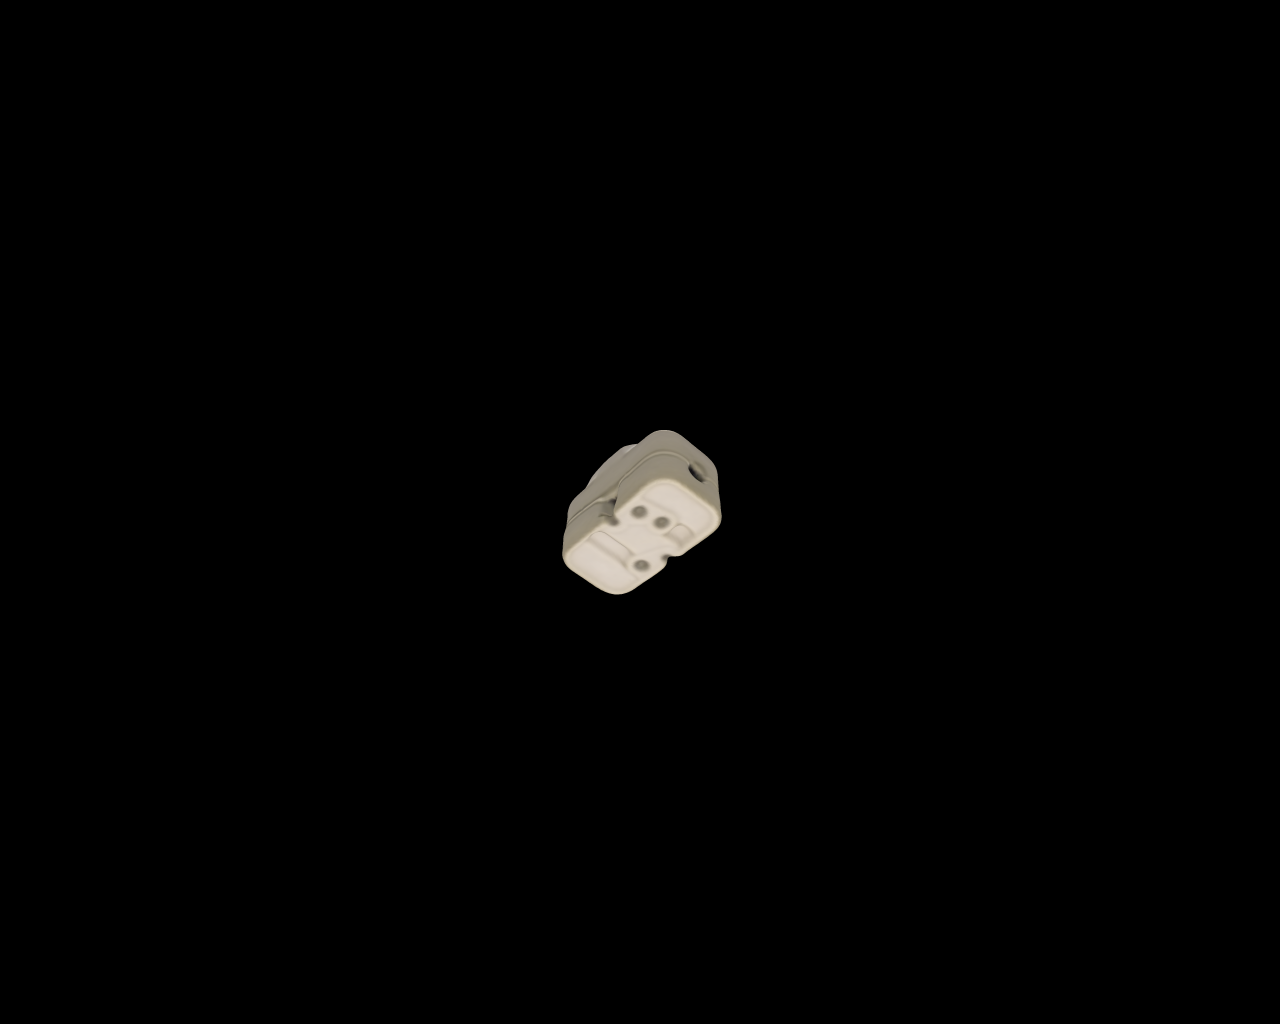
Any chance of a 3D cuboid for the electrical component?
[{"bbox_3d":[0.001,-0.003,0.650,0.053,0.059,0.095,36,-58,-27],"label":"electrical component"}]
